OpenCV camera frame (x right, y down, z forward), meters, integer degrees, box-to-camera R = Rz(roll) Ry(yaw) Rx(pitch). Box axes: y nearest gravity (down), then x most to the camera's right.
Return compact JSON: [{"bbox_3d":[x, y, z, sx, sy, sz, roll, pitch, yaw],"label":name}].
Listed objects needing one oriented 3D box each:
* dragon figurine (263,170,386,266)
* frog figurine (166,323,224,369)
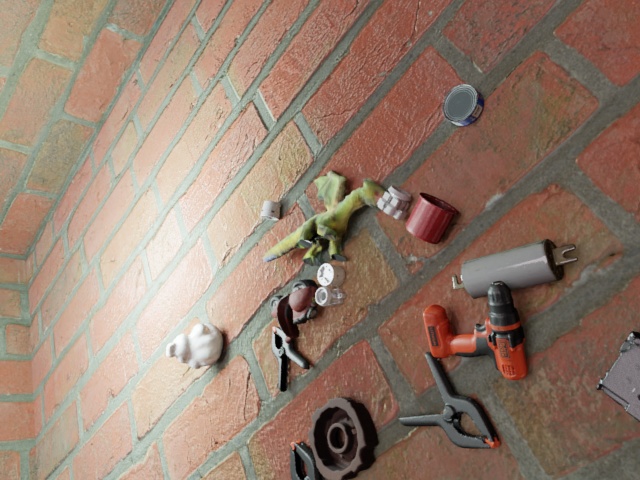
[{"bbox_3d":[0.004,-0.068,1.357,0.408,0.120,0.247,-9,56,42],"label":"dragon figurine"},{"bbox_3d":[-0.378,0.320,1.565,0.123,0.159,0.137,20,94,45],"label":"frog figurine"}]
